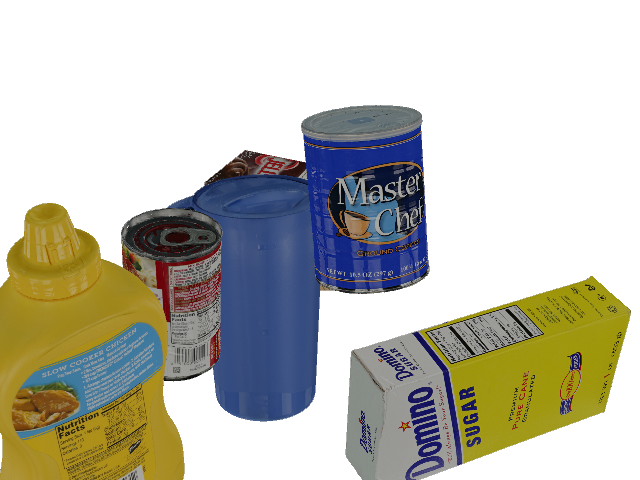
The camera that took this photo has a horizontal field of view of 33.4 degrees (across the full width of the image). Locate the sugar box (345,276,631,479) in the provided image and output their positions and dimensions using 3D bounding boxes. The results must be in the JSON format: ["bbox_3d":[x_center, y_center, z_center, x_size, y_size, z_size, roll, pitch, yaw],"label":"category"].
[{"bbox_3d":[0.103,0.089,0.662,0.176,0.093,0.048,-17,40,-22],"label":"sugar box"}]

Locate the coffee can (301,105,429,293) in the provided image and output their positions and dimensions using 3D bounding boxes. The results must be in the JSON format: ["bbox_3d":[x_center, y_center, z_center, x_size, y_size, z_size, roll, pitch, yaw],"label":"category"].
[{"bbox_3d":[0.040,-0.038,0.925,0.103,0.140,0.103,-5,19,1],"label":"coffee can"}]

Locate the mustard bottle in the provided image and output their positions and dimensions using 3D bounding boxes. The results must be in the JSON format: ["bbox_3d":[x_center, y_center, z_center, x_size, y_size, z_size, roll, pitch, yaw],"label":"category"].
[{"bbox_3d":[-0.119,0.066,0.518,0.096,0.192,0.058,-25,42,-30],"label":"mustard bottle"}]

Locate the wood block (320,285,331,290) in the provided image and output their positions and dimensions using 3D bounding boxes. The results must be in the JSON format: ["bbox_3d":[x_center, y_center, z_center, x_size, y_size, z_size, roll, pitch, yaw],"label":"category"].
[{"bbox_3d":[0.012,-0.020,1.446,0.090,0.090,0.206,-1,26,-6],"label":"wood block"}]

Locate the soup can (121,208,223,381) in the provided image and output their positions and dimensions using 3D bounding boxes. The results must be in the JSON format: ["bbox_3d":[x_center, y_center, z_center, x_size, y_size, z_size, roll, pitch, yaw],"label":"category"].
[{"bbox_3d":[-0.102,0.038,0.741,0.068,0.102,0.068,2,30,-2],"label":"soup can"}]

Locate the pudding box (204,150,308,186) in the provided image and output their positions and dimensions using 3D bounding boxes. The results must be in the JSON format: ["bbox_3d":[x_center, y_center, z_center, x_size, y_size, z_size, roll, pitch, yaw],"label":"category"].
[{"bbox_3d":[-0.074,-0.066,1.275,0.090,0.039,0.113,12,31,19],"label":"pudding box"}]

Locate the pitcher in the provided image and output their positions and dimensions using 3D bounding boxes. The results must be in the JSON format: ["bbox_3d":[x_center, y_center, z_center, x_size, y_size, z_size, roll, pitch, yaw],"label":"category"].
[{"bbox_3d":[-0.071,0.060,1.110,0.144,0.243,0.149,-21,29,-41],"label":"pitcher"}]
